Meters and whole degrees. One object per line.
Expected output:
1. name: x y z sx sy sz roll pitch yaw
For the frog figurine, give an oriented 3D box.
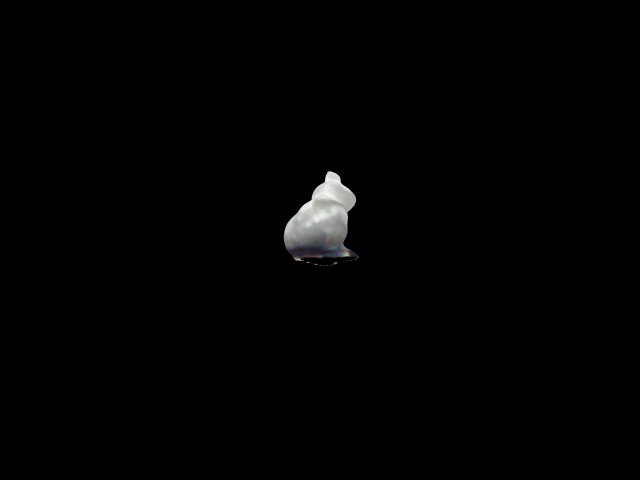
1. frog figurine: 0.003 -0.043 0.850 0.123 0.161 0.136 2 -14 -9
